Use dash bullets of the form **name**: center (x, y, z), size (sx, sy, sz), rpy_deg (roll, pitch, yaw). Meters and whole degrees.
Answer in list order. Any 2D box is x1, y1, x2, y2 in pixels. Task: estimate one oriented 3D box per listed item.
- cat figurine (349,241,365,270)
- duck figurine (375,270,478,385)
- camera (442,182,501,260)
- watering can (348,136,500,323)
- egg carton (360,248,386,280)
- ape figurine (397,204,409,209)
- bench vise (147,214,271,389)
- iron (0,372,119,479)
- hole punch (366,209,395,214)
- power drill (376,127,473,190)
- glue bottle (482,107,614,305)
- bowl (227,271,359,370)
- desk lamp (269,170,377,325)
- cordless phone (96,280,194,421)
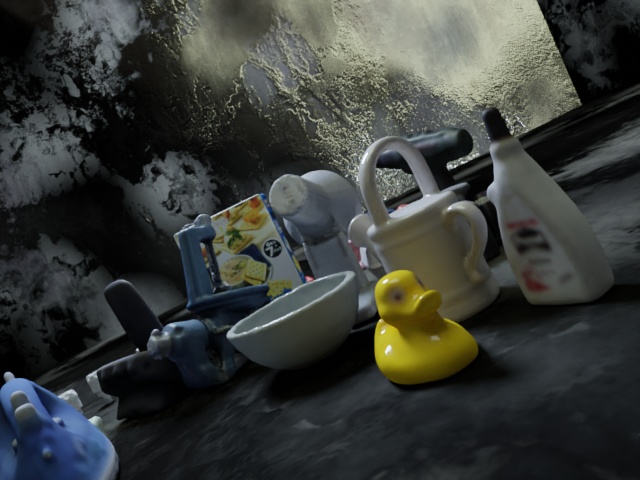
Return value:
- **cat figurine**: center (0.063, 0.003, 1.163), size (0.127, 0.118, 0.067), rpy_deg (-22, 5, 40)
- **duck figurine**: center (0.074, 0.067, 0.480), size (0.078, 0.086, 0.104), rpy_deg (-28, 5, -26)
- **camera**: center (0.216, -0.033, 0.793), size (0.136, 0.101, 0.143), rpy_deg (-25, 4, 11)
- **watering can**: center (0.094, -0.012, 0.595), size (0.172, 0.194, 0.101), rpy_deg (-23, 5, 35)
- **egg carton**: center (0.120, 0.022, 0.898), size (0.107, 0.069, 0.150), rpy_deg (-26, 4, -2)
- **ape figurine**: center (0.164, -0.021, 1.016), size (0.076, 0.092, 0.078), rpy_deg (-22, 6, 44)
- **bench vise**: center (-0.152, 0.078, 0.795), size (0.121, 0.220, 0.208), rpy_deg (-24, 5, 24)
- **iron**: center (-0.290, 0.203, 0.593), size (0.119, 0.141, 0.257), rpy_deg (-28, 5, -31)
- **hole punch**: center (0.158, -0.035, 1.250), size (0.101, 0.091, 0.109), rpy_deg (-23, 5, 36)
- **power drill**: center (0.211, -0.116, 1.124), size (0.229, 0.208, 0.076), rpy_deg (-22, 6, 43)
- **glue bottle**: center (0.173, -0.029, 0.475), size (0.037, 0.173, 0.078), rpy_deg (-28, 5, -30)
- **bowl**: center (-0.019, 0.104, 0.670), size (0.167, 0.075, 0.167), rpy_deg (-26, 4, 2)
- **desk lamp**: center (0.007, 0.003, 0.812), size (0.117, 0.213, 0.203), rpy_deg (-25, 4, 14)
- **cordless phone**: center (-0.266, 0.151, 0.815), size (0.147, 0.185, 0.094), rpy_deg (-23, 5, 30)
